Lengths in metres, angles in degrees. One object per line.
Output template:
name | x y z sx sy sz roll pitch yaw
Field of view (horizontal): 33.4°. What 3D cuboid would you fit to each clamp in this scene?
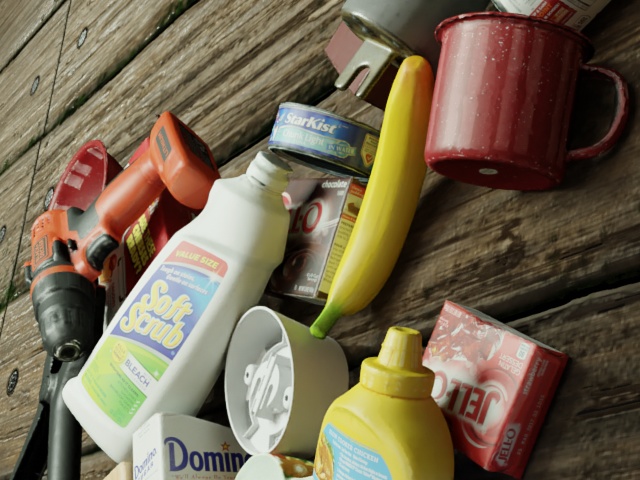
clamp | -0.215 0.135 0.903 0.165 0.036 0.210 -11 64 61

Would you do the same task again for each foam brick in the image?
foam brick | 0.046 -0.133 0.774 0.051 0.052 0.078 -55 35 22

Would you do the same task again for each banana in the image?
banana | 0.044 -0.027 0.694 0.069 0.037 0.198 -46 -25 -66

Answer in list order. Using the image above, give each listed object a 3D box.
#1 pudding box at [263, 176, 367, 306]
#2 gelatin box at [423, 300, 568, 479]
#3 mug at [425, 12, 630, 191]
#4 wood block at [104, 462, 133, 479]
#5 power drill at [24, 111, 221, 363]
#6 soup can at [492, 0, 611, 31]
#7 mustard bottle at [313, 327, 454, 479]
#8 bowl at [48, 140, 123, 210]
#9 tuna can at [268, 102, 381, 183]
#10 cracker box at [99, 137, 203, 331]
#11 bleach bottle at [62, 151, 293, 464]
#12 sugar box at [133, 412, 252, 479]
pudding box | -0.005 0.001 0.788 0.114 0.039 0.090 4 75 57
gelatin box | 0.090 0.082 0.602 0.089 0.030 0.073 27 96 59
mug | 0.117 -0.075 0.612 0.117 0.093 0.081 7 82 21
wood block | -0.117 0.274 0.753 0.090 0.090 0.206 -47 38 31
power drill | -0.165 -0.007 0.875 0.188 0.057 0.184 -39 37 11
soup can | 0.152 -0.169 0.617 0.102 0.068 0.068 -47 38 33
mustard bottle | 0.032 0.143 0.593 0.096 0.058 0.192 20 103 59
bowl | -0.245 -0.024 1.156 0.162 0.055 0.162 -34 46 44
tuna can | 0.007 -0.069 0.765 0.086 0.086 0.034 14 86 59
cracker box | -0.178 0.038 1.003 0.214 0.072 0.164 -49 38 28
bleach bottle | -0.098 0.044 0.797 0.103 0.067 0.251 41 108 34
sugar box | -0.077 0.208 0.728 0.048 0.093 0.176 -42 41 35
